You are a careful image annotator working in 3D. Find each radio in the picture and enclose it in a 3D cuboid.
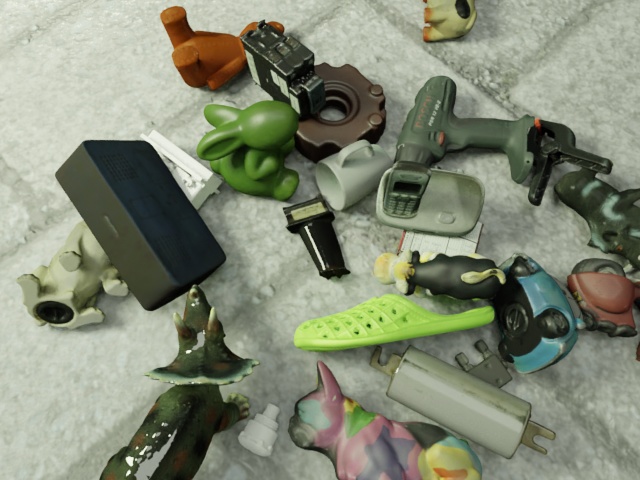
[{"bbox_3d":[-0.239,-0.029,0.740,0.073,0.131,0.229,-35,87,27],"label":"radio"}]

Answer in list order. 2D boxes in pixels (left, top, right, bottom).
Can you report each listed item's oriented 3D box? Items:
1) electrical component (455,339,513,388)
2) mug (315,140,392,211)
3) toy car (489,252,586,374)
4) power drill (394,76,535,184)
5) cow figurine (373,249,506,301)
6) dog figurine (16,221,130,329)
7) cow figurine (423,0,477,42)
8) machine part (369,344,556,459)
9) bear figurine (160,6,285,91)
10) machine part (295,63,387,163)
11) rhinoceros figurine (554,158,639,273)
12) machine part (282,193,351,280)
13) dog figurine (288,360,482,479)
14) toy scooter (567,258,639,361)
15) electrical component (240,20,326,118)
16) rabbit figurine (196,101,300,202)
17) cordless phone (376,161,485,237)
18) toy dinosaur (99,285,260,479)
[{"bbox_3d":[0.232,0.189,0.744,0.063,0.021,0.094,-28,71,-12],"label":"electrical component"},{"bbox_3d":[0.056,-0.111,0.823,0.107,0.109,0.081,-28,56,-23],"label":"mug"},{"bbox_3d":[0.304,0.101,0.747,0.103,0.109,0.162,6,54,-24],"label":"toy car"},{"bbox_3d":[0.227,-0.144,0.856,0.207,0.086,0.232,9,70,10],"label":"power drill"},{"bbox_3d":[0.158,0.049,0.729,0.167,0.098,0.068,3,89,2],"label":"cow figurine"},{"bbox_3d":[-0.343,0.017,0.779,0.172,0.121,0.191,-27,39,13],"label":"dog figurine"},{"bbox_3d":[0.250,-0.451,0.972,0.127,0.085,0.195,4,65,7],"label":"cow figurine"},{"bbox_3d":[0.176,0.207,0.695,0.243,0.079,0.079,23,69,17],"label":"machine part"},{"bbox_3d":[-0.144,-0.322,0.891,0.196,0.132,0.120,-15,74,-1],"label":"bear figurine"},{"bbox_3d":[0.021,-0.210,0.884,0.179,0.056,0.179,0,67,0],"label":"machine part"},{"bbox_3d":[0.443,-0.034,0.811,0.112,0.073,0.190,-33,72,-15],"label":"rhinoceros figurine"},{"bbox_3d":[-0.002,-0.002,0.810,0.084,0.039,0.139,-20,67,-18],"label":"machine part"},{"bbox_3d":[0.070,0.243,0.676,0.191,0.108,0.219,-28,68,-11],"label":"dog figurine"},{"bbox_3d":[0.436,0.107,0.755,0.184,0.075,0.135,15,69,0],"label":"toy scooter"},{"bbox_3d":[-0.050,-0.248,0.811,0.058,0.114,0.134,-44,73,-11],"label":"electrical component"},{"bbox_3d":[-0.093,-0.150,0.780,0.159,0.170,0.121,10,65,-16],"label":"rabbit figurine"},{"bbox_3d":[0.152,-0.068,0.715,0.147,0.184,0.088,9,80,5],"label":"cordless phone"},{"bbox_3d":[-0.189,0.253,0.619,0.131,0.192,0.405,23,68,10],"label":"toy dinosaur"}]
